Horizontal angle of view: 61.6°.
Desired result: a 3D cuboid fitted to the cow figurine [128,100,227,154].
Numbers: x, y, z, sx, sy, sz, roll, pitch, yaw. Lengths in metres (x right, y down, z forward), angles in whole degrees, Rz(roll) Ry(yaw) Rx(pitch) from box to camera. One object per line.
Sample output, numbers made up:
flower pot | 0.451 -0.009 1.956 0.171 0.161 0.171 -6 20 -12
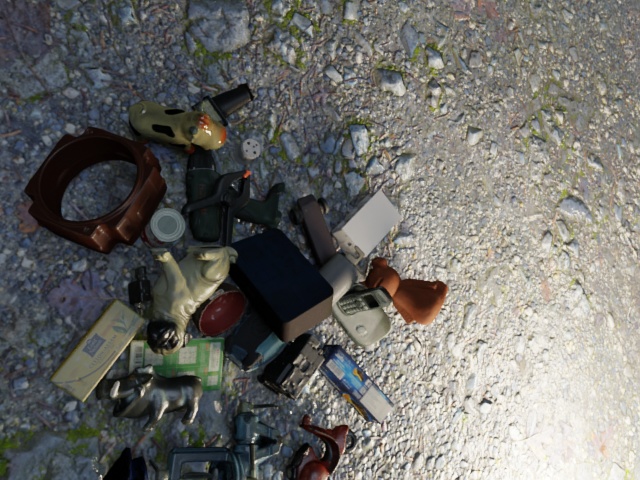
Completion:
cow figurine | -0.274 -0.222 1.038 0.195 0.127 0.085 14 78 4

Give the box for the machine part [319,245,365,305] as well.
machine part | 0.008 0.110 1.165 0.243 0.079 0.079 -45 104 -7

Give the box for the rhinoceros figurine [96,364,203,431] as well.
rhinoceros figurine | -0.308 0.282 0.979 0.190 0.073 0.112 9 99 -28

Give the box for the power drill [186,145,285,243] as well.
power drill | -0.180 -0.103 1.133 0.207 0.086 0.232 11 75 -31

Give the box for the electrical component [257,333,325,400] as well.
electrical component | -0.055 0.255 1.112 0.058 0.115 0.134 46 63 -19

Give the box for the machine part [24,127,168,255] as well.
machine part | -0.397 -0.092 0.960 0.202 0.087 0.201 21 69 12

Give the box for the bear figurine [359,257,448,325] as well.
bear figurine | 0.196 0.121 1.287 0.196 0.132 0.120 29 103 10

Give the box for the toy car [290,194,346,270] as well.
toy car | -0.003 -0.004 1.223 0.089 0.053 0.202 -24 96 -19

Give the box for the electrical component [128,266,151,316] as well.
electrical component | -0.341 0.098 1.017 0.021 0.063 0.094 0 82 -41

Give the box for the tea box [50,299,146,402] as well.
tea box | -0.394 0.193 0.953 0.068 0.098 0.169 39 64 -15

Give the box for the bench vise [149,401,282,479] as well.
bench vise | -0.187 0.414 1.011 0.240 0.129 0.223 14 76 -33

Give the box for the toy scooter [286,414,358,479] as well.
toy scooter | -0.011 0.446 1.124 0.135 0.075 0.184 47 60 -13

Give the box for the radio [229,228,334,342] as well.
radio | -0.081 0.082 1.080 0.131 0.073 0.230 -25 54 -27

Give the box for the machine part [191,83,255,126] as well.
machine part | -0.206 -0.296 1.178 0.139 0.039 0.084 -41 93 -26

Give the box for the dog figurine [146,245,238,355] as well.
dog figurine | -0.233 0.107 0.986 0.172 0.121 0.190 -3 96 -9

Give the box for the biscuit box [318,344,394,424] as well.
biscuit box | 0.073 0.320 1.199 0.202 0.063 0.059 49 64 -12

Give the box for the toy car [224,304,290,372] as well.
toy car | -0.112 0.203 1.097 0.161 0.109 0.102 -51 147 -21

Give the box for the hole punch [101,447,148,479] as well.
hole punch | -0.332 0.440 0.927 0.092 0.142 0.116 36 80 -16

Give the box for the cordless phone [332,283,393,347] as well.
cordless phone | 0.118 0.158 1.183 0.089 0.184 0.146 -41 101 -32
